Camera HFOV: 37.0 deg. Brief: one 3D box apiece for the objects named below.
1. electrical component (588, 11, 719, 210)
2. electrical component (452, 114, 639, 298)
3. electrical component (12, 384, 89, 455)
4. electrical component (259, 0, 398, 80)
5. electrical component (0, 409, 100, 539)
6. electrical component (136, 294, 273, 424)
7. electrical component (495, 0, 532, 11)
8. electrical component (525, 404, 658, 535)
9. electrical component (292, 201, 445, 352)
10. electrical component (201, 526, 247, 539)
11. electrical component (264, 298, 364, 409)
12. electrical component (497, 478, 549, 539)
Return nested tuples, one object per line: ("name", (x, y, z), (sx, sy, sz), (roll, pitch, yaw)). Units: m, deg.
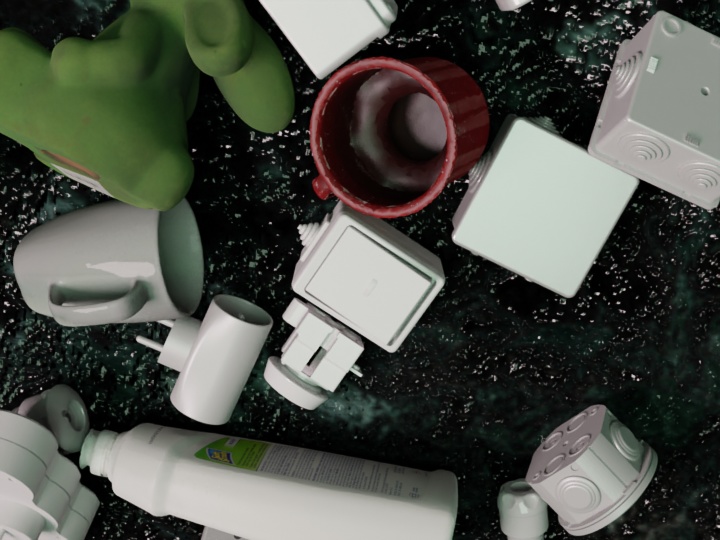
("electrical component", (0.198, -0.098, 0.653), (0.100, 0.048, 0.099), (24, 68, -6))
("electrical component", (0.115, -0.043, 0.690), (0.100, 0.048, 0.099), (26, 104, -7))
("electrical component", (-0.221, 0.107, 0.737), (0.062, 0.048, 0.048), (-17, 105, 15))
("electrical component", (-0.031, -0.174, 0.624), (0.056, 0.108, 0.108), (-35, 102, 12))
("electrical component", (-0.221, 0.156, 0.701), (0.052, 0.073, 0.138), (9, 145, 15))
("electrical component", (-0.109, 0.053, 0.720), (0.079, 0.044, 0.077), (24, 104, -6))
("electrical component", (0.120, -0.203, 0.631), (0.113, 0.078, 0.057), (-28, 101, 8))
("electrical component", (0.155, 0.134, 0.724), (0.080, 0.080, 0.051), (-43, 95, 11))
("electrical component", (0.000, 0.000, 0.696), (0.096, 0.061, 0.061), (33, 103, -8))
("electrical component", (-0.091, 0.205, 0.746), (0.047, 0.076, 0.065), (16, 105, -4))
("electrical component", (-0.032, 0.059, 0.722), (0.066, 0.048, 0.055), (34, 95, -9))
("electrical component", (0.116, 0.180, 0.760), (0.035, 0.035, 0.061), (-7, 107, 2))
